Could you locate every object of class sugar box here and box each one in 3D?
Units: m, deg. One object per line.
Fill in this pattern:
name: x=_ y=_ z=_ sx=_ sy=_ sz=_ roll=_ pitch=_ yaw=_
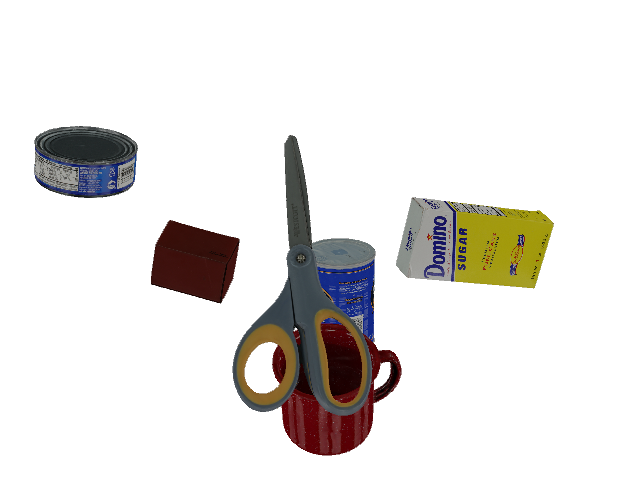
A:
sugar box: x=0.188 y=0.004 z=1.300 sx=0.176 sy=0.093 sz=0.048 roll=4 pitch=22 yaw=-20

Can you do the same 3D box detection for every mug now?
mug: x=0.017 y=0.130 z=0.941 sx=0.117 sy=0.081 sz=0.093 roll=-17 pitch=41 yaw=-18

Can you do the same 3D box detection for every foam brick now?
foam brick: x=-0.129 y=0.022 z=1.095 sx=0.078 sy=0.051 sz=0.053 roll=16 pitch=33 yaw=4

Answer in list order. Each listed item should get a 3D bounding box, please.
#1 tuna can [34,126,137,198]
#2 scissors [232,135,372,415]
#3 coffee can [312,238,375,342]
tuna can: x=-0.199 y=-0.067 z=0.907 sx=0.086 sy=0.034 sz=0.086 roll=7 pitch=24 yaw=-3
scissors: x=-0.028 y=0.027 z=0.698 sx=0.096 sy=0.202 sz=0.016 roll=-20 pitch=-26 yaw=-5
coffee can: x=0.027 y=0.080 z=1.523 sx=0.103 sy=0.140 sz=0.103 roll=-1 pitch=21 yaw=0
